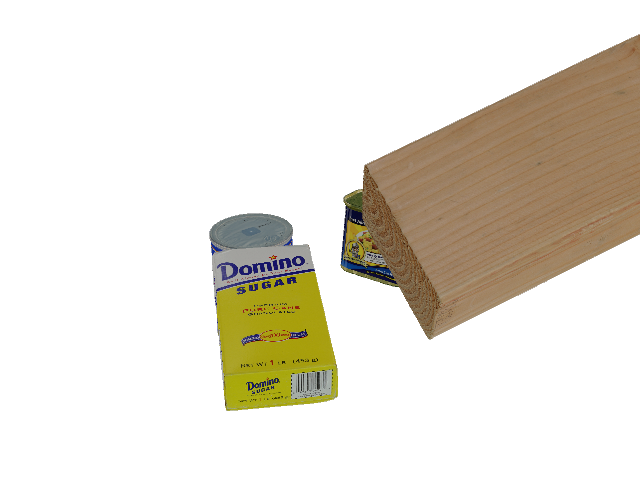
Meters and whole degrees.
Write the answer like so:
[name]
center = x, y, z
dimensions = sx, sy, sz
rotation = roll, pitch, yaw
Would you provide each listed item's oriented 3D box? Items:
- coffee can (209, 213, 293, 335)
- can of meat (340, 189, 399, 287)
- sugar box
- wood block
[coffee can]
center = -0.083, 0.050, 1.335
dimensions = 0.103, 0.140, 0.103
rotation = -2, 26, 1
[can of meat]
center = 0.073, -0.001, 1.182
dimensions = 0.102, 0.084, 0.057
rotation = 17, 26, 27
[sugar box]
center = -0.043, 0.069, 0.922
dimensions = 0.093, 0.048, 0.176
rotation = -4, 37, -8
[wood block]
center = 0.136, -0.035, 0.625
dimensions = 0.206, 0.091, 0.090
rotation = -26, -18, -7
